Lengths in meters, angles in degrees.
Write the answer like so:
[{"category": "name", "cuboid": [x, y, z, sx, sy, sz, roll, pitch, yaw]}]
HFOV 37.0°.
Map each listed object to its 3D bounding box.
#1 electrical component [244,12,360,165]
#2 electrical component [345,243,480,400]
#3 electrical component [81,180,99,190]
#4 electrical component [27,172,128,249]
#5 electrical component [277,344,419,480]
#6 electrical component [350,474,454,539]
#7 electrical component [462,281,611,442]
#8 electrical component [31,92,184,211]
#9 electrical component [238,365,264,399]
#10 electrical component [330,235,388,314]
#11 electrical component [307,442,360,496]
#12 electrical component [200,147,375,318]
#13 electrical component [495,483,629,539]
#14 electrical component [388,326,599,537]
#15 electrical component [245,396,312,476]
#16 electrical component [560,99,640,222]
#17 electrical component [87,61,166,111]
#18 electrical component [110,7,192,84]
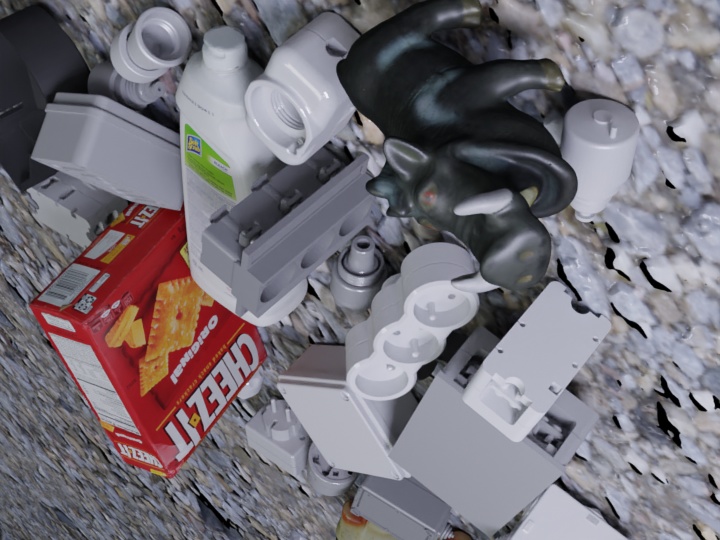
[{"category": "electrical component", "cuboid": [-0.035, -0.114, 0.704, 0.054, 0.059, 0.095, 44, 149, 2]}, {"category": "electrical component", "cuboid": [0.034, 0.027, 0.783, 0.052, 0.073, 0.138, 19, 132, -21]}, {"category": "electrical component", "cuboid": [-0.229, -0.099, 0.965, 0.040, 0.046, 0.040, 31, 147, 23]}, {"category": "electrical component", "cuboid": [-0.268, -0.064, 1.041, 0.089, 0.056, 0.050, 28, 145, 26]}, {"category": "electrical component", "cuboid": [-0.003, 0.123, 0.947, 0.109, 0.056, 0.108, -2, 125, 51]}, {"category": "electrical component", "cuboid": [0.049, 0.212, 0.992, 0.096, 0.061, 0.061, 30, 147, 10]}, {"category": "electrical component", "cuboid": [0.114, 0.061, 0.704, 0.050, 0.089, 0.055, 39, 149, 11]}, {"category": "electrical component", "cuboid": [-0.196, -0.096, 0.870, 0.078, 0.057, 0.113, 12, 171, 43]}, {"category": "electrical component", "cuboid": [-0.116, 0.114, 1.093, 0.035, 0.035, 0.061, 38, 152, 13]}, {"category": "electrical component", "cuboid": [0.000, 0.000, 0.813, 0.043, 0.043, 0.062, 33, 146, 19]}, {"category": "electrical component", "cuboid": [-0.025, 0.191, 1.057, 0.055, 0.055, 0.047, 38, 152, 12]}, {"category": "electrical component", "cuboid": [-0.051, -0.032, 0.759, 0.063, 0.121, 0.078, 39, 149, 15]}, {"category": "electrical component", "cuboid": [0.157, 0.228, 0.841, 0.100, 0.099, 0.048, 36, 161, 15]}, {"category": "electrical component", "cuboid": [0.097, 0.124, 0.811, 0.105, 0.060, 0.186, 37, 153, 10]}, {"category": "electrical component", "cuboid": [-0.077, 0.157, 1.083, 0.066, 0.047, 0.076, 29, 145, 25]}, {"category": "electrical component", "cuboid": [0.129, -0.058, 0.594, 0.040, 0.040, 0.078, 29, 145, 25]}, {"category": "electrical component", "cuboid": [-0.184, -0.146, 0.862, 0.078, 0.040, 0.040, 12, 135, 42]}, {"category": "electrical component", "cuboid": [-0.157, -0.166, 0.802, 0.055, 0.045, 0.045, -11, 118, 55]}]
